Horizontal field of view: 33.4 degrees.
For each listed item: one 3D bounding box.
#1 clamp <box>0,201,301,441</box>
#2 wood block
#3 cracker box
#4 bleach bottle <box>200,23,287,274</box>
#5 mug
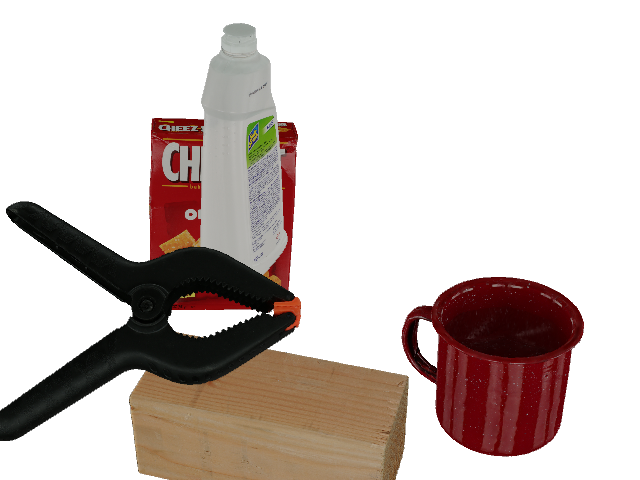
[{"bbox_3d":[-0.120,0.040,0.713,0.210,0.164,0.036,-7,-22,-5],"label":"clamp"},{"bbox_3d":[-0.039,0.150,0.869,0.206,0.090,0.090,10,36,14],"label":"wood block"},{"bbox_3d":[-0.113,-0.027,1.221,0.164,0.214,0.072,1,22,-8],"label":"cracker box"},{"bbox_3d":[-0.072,-0.084,0.999,0.068,0.251,0.102,16,37,17],"label":"bleach bottle"},{"bbox_3d":[0.105,0.078,0.681,0.117,0.081,0.093,16,34,26],"label":"mug"}]
